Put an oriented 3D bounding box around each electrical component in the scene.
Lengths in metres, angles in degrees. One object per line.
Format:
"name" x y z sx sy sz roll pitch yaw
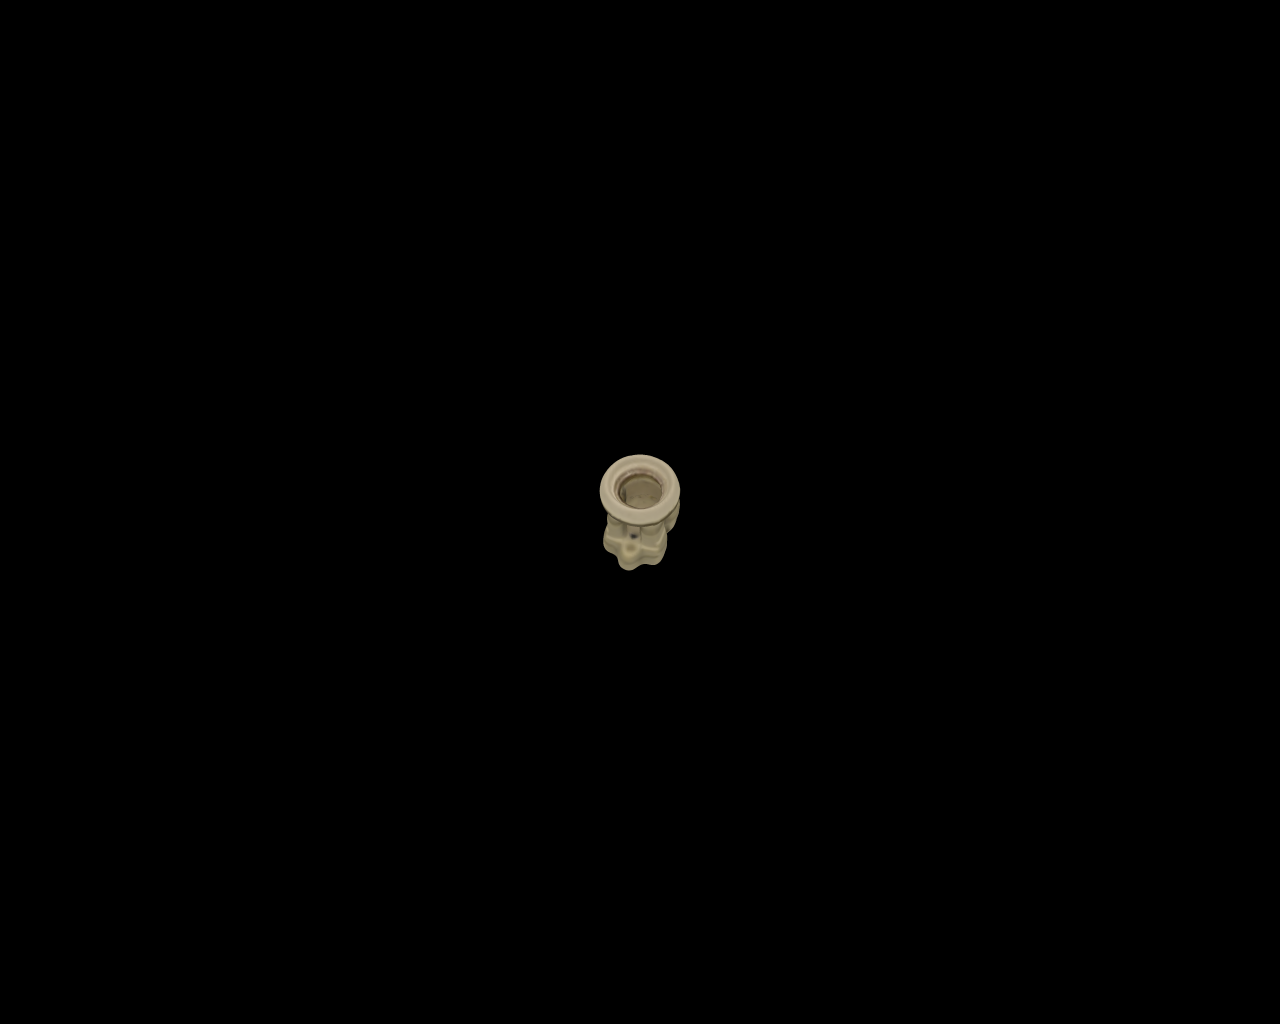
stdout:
"electrical component" 0.001 -0.003 0.650 0.048 0.066 0.055 15 -32 9
